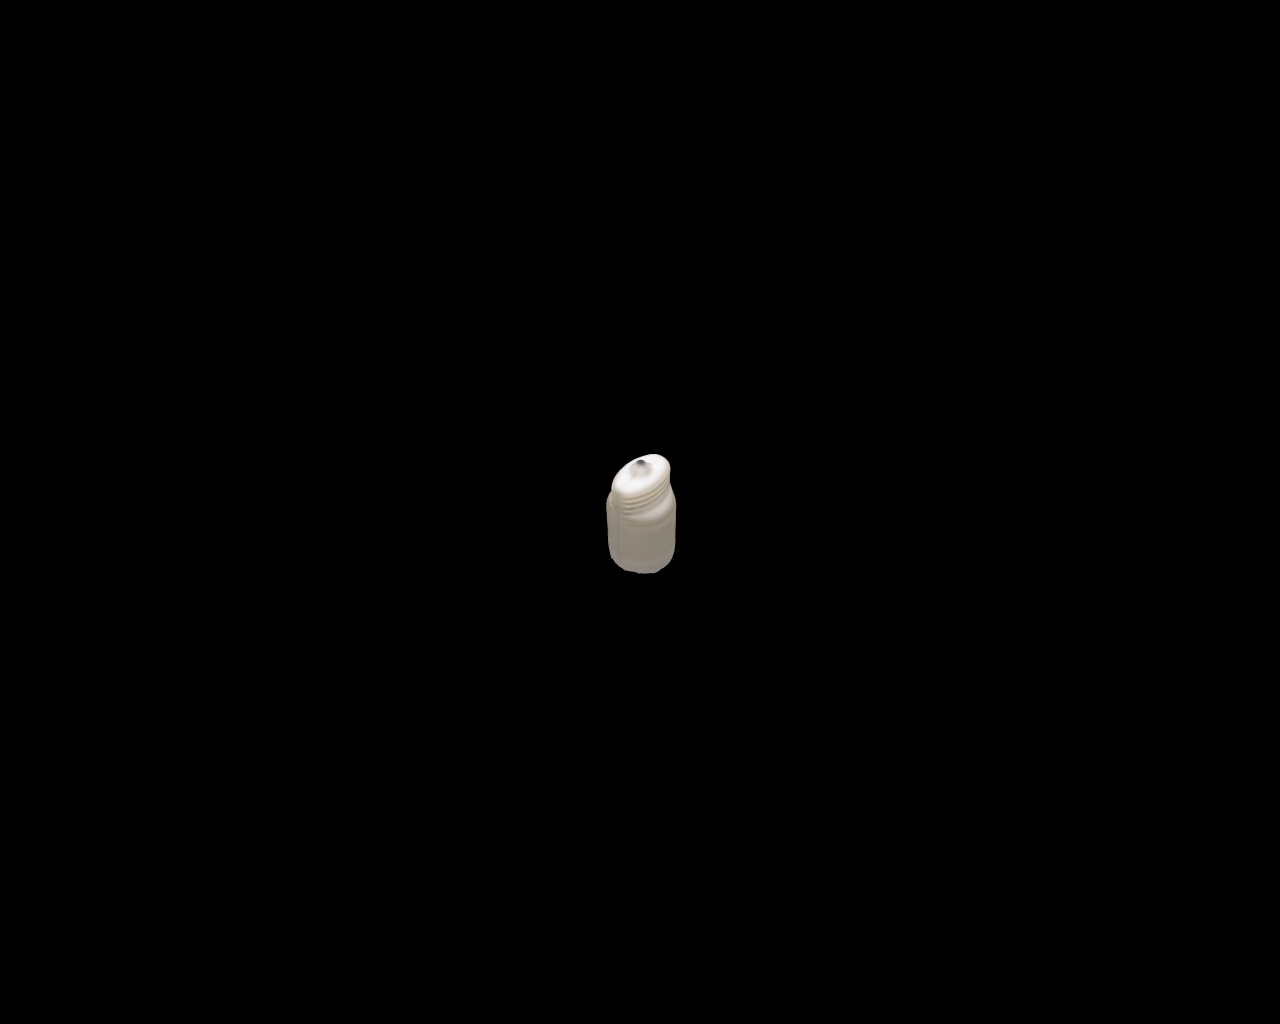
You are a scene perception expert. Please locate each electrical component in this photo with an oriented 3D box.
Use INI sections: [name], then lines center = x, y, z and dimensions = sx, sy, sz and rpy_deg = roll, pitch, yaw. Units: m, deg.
[electrical component]
center = 0.001, -0.003, 0.650
dimensions = 0.043, 0.043, 0.080
rpy_deg = 0, -43, 0
